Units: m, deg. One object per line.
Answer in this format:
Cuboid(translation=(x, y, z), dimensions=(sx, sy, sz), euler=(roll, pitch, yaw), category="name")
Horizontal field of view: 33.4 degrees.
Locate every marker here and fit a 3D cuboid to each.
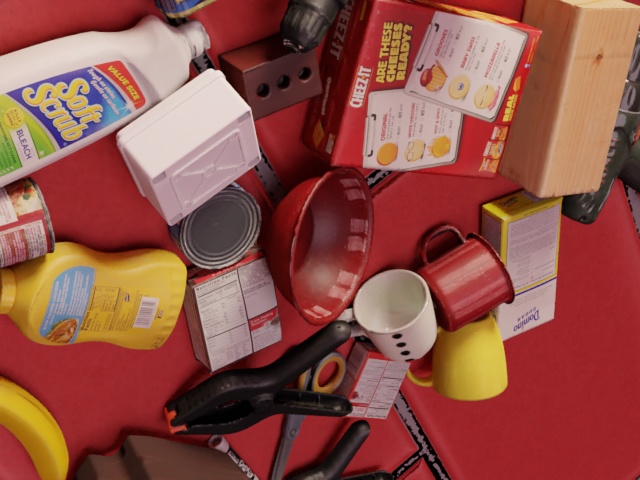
Cuboid(translation=(-0.089, 0.257, 1.192), dimensions=(0.020, 0.020, 0.121), euler=(-40, 130, -9), category="marker")

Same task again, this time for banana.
Cuboid(translation=(-0.291, 0.171, 1.002), dimensions=(0.070, 0.037, 0.197), euler=(-35, 130, 11), category="banana")

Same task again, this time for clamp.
Cuboid(translation=(-0.058, 0.153, 1.113), dimensions=(0.209, 0.036, 0.165), euler=(-10, 139, -15), category="clamp")
Cuboid(translation=(0.012, 0.298, 1.269), dimensions=(0.171, 0.039, 0.120), euler=(-38, 125, -4), category="clamp")

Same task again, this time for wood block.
Cuboid(translation=(0.264, -0.160, 1.154), dimensions=(0.090, 0.090, 0.206), euler=(-7, 118, -30), category="wood block")

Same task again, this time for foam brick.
Cuboid(translation=(-0.045, -0.151, 0.977), dimensions=(0.078, 0.051, 0.053), euler=(-26, 127, -20), category="foam brick")

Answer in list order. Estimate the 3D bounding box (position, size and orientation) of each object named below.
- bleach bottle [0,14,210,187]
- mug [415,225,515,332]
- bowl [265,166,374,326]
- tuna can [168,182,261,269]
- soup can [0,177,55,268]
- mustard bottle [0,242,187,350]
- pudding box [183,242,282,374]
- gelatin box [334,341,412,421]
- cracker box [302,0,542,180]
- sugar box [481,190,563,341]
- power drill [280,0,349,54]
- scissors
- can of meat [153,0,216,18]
Cuboid(translation=(-0.206, -0.127, 0.877), dimensions=(0.250, 0.068, 0.102), euler=(-30, 128, -20), category="bleach bottle")
Cuboid(translation=(0.154, 0.040, 1.199), dimensions=(0.081, 0.093, 0.117), euler=(-29, 97, -12), category="mug")
Cuboid(translation=(-0.007, 0.001, 1.060), dimensions=(0.161, 0.055, 0.162), euler=(-30, 127, -52), category="bowl")
Cuboid(translation=(-0.101, -0.017, 1.024), dimensions=(0.086, 0.034, 0.086), euler=(-16, 122, -26), category="tuna can")
Cuboid(translation=(-0.281, -0.007, 0.888), dimensions=(0.102, 0.069, 0.068), euler=(-19, 124, -24), category="soup can")
Cuboid(translation=(-0.221, 0.050, 0.964), dimensions=(0.191, 0.058, 0.096), euler=(6, 116, -36), category="mustard bottle")
Cuboid(translation=(-0.089, 0.068, 1.076), dimensions=(0.089, 0.039, 0.113), euler=(-22, 123, -23), category="pudding box")
Cuboid(translation=(0.058, 0.164, 1.232), dimensions=(0.073, 0.030, 0.089), euler=(11, 108, -39), category="gelatin box")
Cuboid(translation=(0.102, -0.153, 1.062), dimensions=(0.213, 0.072, 0.164), euler=(2, 112, -34), category="cracker box")
Cuboid(translation=(0.236, 0.029, 1.268), dimensions=(0.093, 0.048, 0.176), euler=(-19, 127, -25), category="sugar box")
Cuboid(translation=(-0.013, -0.271, 0.887), dimensions=(0.184, 0.057, 0.187), euler=(-65, 150, -10), category="power drill")
Cuboid(translation=(-0.016, 0.204, 1.214), dimensions=(0.096, 0.016, 0.202), euler=(-13, 121, -27), category="scissors")
Cuboid(translation=(-0.103, -0.245, 0.884), dimensions=(0.102, 0.058, 0.084), euler=(-32, 130, -16), category="can of meat")
